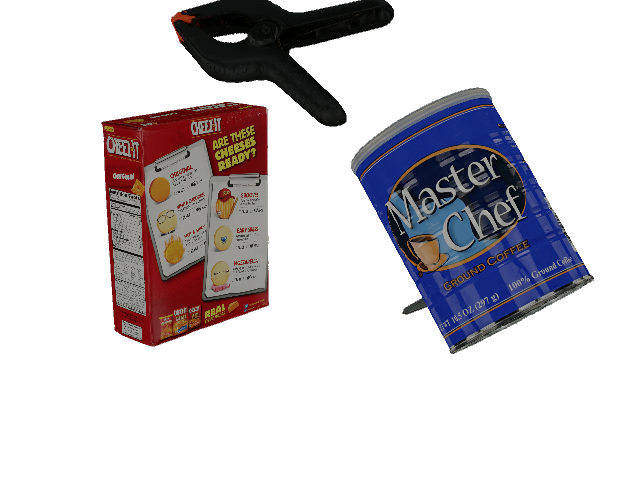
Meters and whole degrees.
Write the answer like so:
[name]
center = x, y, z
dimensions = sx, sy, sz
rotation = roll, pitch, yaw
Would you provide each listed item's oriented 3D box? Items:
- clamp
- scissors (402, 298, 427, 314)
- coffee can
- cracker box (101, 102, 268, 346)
[clamp]
center = -0.030, -0.158, 0.826
dimensions = 0.172, 0.120, 0.039
rotation = 23, -32, 20
[scissors]
center = 0.147, 0.031, 1.133
dimensions = 0.201, 0.016, 0.096
rotation = -9, 41, -29
[coffee can]
center = 0.096, -0.012, 0.690
dimensions = 0.102, 0.140, 0.103
rotation = -27, -10, -5
[cracker box]
center = -0.130, -0.021, 1.061
dimensions = 0.072, 0.214, 0.163
rotation = 13, 21, 40
